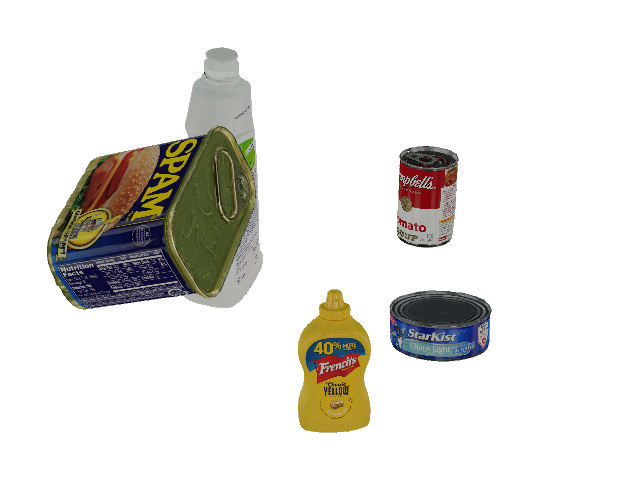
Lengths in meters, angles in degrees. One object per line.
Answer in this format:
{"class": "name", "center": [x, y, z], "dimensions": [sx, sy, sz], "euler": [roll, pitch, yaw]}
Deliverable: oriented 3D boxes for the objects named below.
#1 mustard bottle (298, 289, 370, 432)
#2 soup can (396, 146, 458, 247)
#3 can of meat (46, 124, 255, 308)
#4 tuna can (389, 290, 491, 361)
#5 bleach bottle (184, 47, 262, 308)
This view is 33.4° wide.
{"class": "mustard bottle", "center": [0.019, 0.157, 1.412], "dimensions": [0.096, 0.192, 0.058], "euler": [-1, 17, -5]}
{"class": "soup can", "center": [0.124, -0.051, 1.251], "dimensions": [0.068, 0.102, 0.068], "euler": [0, 27, 0]}
{"class": "can of meat", "center": [-0.093, -0.011, 0.588], "dimensions": [0.084, 0.057, 0.102], "euler": [-9, 38, 24]}
{"class": "tuna can", "center": [0.101, 0.072, 0.908], "dimensions": [0.086, 0.034, 0.086], "euler": [-1, 16, 0]}
{"class": "bleach bottle", "center": [-0.091, -0.063, 1.001], "dimensions": [0.068, 0.251, 0.102], "euler": [12, 35, 11]}
